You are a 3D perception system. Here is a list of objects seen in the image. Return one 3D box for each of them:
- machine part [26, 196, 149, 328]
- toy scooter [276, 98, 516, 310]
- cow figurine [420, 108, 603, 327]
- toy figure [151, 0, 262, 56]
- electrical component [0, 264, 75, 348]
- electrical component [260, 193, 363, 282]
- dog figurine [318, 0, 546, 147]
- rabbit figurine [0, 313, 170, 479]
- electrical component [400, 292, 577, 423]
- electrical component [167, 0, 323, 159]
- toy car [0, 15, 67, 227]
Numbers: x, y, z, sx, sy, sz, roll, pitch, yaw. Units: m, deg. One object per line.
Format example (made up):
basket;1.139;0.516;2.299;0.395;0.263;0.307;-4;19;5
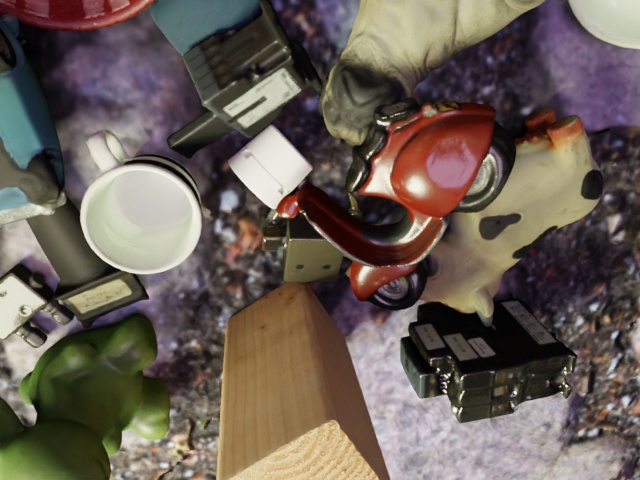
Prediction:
machine part;-0.209;0.009;0.456;0.084;0.039;0.138;-23;115;10
toy scooter;0.047;-0.034;0.403;0.135;0.075;0.183;24;119;-9
cow figurine;0.158;-0.012;0.479;0.195;0.085;0.127;-35;106;5
toy figure;-0.048;-0.191;0.385;0.154;0.064;0.057;-34;97;6
electrical component;-0.269;0.053;0.472;0.063;0.021;0.094;-39;111;8
electrical component;-0.002;-0.001;0.480;0.102;0.045;0.078;-3;141;-4
dog figurine;0.096;-0.159;0.410;0.172;0.121;0.190;9;123;-5
rabbit figurine;-0.210;0.146;0.437;0.159;0.170;0.121;0;111;-9
electrical component;0.146;0.105;0.502;0.134;0.115;0.058;-7;114;-6
electrical component;-0.064;-0.112;0.402;0.119;0.074;0.048;-30;71;16
toy car;-0.235;-0.094;0.373;0.109;0.103;0.161;-17;122;6
